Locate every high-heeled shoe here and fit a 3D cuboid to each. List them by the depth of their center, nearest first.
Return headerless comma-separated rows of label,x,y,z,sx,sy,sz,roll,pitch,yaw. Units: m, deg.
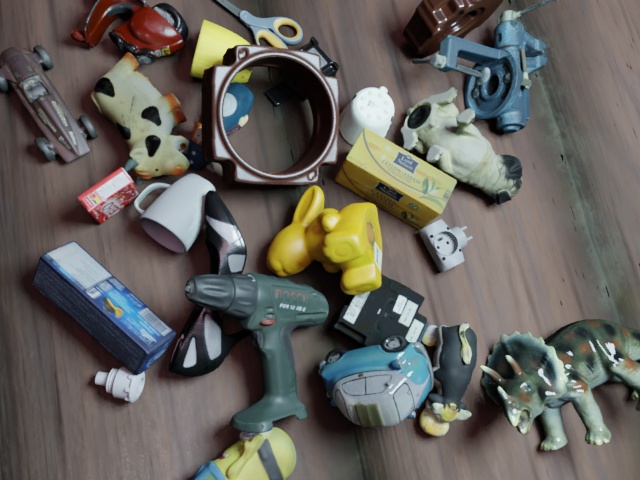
high-heeled shoe,-0.173,0.063,0.764,0.145,0.086,0.248,-18,94,-27

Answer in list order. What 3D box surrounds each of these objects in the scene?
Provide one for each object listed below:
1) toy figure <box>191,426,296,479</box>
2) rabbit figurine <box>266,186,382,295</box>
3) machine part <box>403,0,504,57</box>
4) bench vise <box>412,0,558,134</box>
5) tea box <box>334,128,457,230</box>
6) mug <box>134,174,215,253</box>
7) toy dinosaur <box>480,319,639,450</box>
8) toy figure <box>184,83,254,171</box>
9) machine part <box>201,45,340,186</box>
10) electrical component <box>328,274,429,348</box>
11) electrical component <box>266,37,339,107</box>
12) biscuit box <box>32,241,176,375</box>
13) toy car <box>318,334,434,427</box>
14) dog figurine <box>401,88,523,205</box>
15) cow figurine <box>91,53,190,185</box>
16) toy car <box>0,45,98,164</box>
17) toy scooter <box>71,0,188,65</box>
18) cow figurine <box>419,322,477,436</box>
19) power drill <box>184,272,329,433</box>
toy figure,-0.114,0.324,0.723,0.180,0.082,0.089,-40,105,-24
rabbit figurine,-0.002,-0.002,0.798,0.173,0.121,0.162,-15,53,22
machine part,0.230,-0.385,0.917,0.179,0.179,0.056,-30,86,-16
bench vise,0.289,-0.303,0.920,0.240,0.129,0.223,5,94,-28
tea box,0.117,-0.095,0.859,0.170,0.098,0.068,30,73,0
mug,-0.214,-0.050,0.804,0.110,0.080,0.107,27,61,13
toy dinosaur,0.414,0.193,0.836,0.405,0.131,0.192,-22,81,-21
toy figure,-0.164,-0.180,0.853,0.064,0.057,0.154,20,71,36
machine part,-0.073,-0.182,0.811,0.201,0.087,0.200,-1,96,-22
electrical component,0.096,0.120,0.822,0.134,0.058,0.115,31,75,-1
electrical component,-0.036,-0.276,0.903,0.119,0.047,0.075,-35,84,-18
biscuit box,-0.296,0.093,0.739,0.203,0.062,0.059,41,34,6
toy car,0.076,0.204,0.744,0.162,0.103,0.109,-10,115,12
dog figurine,0.242,-0.150,0.912,0.190,0.121,0.172,30,27,-36
cow figurine,-0.270,-0.173,0.814,0.127,0.085,0.195,-42,81,-10
toy car,-0.420,-0.209,0.816,0.089,0.053,0.202,-32,82,-19
toy scooter,-0.312,-0.339,0.855,0.184,0.075,0.135,37,73,4
cow figurine,0.194,0.207,0.797,0.068,0.098,0.167,13,74,-14
power drill,-0.085,0.149,0.735,0.232,0.086,0.207,3,79,-46
